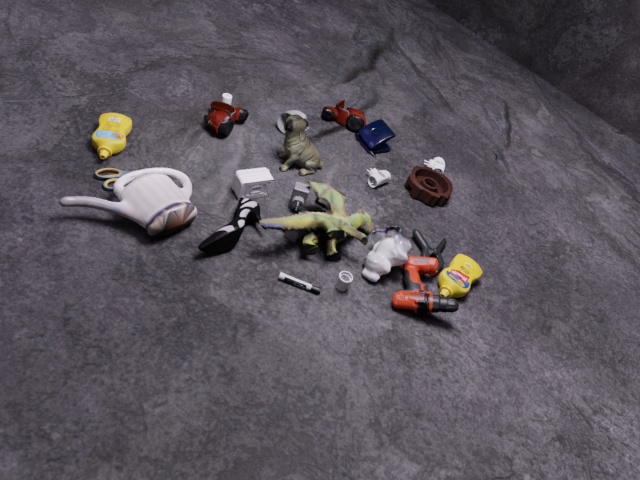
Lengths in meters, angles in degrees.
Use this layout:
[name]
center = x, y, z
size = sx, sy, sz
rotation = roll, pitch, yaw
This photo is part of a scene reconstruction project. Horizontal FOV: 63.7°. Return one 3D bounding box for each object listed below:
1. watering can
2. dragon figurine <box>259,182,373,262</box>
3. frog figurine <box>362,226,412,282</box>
[watering can]
center = -0.482, -0.095, 1.380
size = 0.227, 0.101, 0.352
rotation = 43, 46, 20
[dragon figurine]
center = 0.005, -0.077, 1.525
size = 0.408, 0.249, 0.120
rotation = 19, -49, -28
[frog figurine]
center = 0.195, 0.052, 1.507
size = 0.137, 0.162, 0.121
rotation = 1, -22, 40
